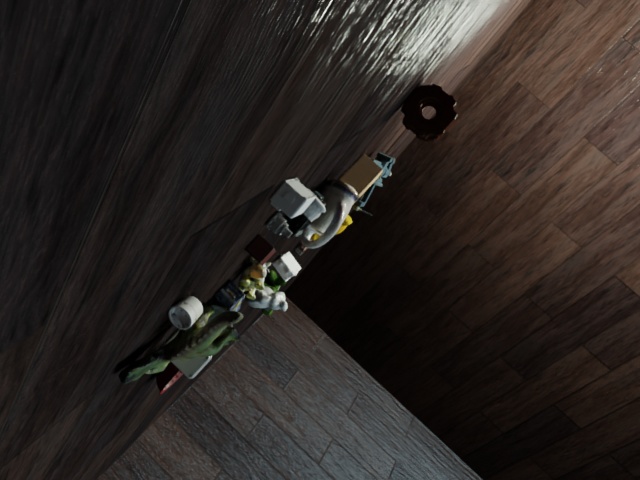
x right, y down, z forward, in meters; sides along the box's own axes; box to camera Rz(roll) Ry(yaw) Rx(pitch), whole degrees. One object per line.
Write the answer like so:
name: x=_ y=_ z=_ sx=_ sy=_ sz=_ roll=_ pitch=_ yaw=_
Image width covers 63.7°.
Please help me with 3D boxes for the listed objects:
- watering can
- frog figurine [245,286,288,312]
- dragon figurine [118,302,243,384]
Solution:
watering can: x=0.005 y=-0.079 z=1.570 sx=0.225 sy=0.103 sz=0.348 roll=-57 pitch=-162 yaw=-6
frog figurine: x=-0.200 y=0.225 z=1.938 sx=0.124 sy=0.160 sz=0.136 roll=-45 pitch=175 yaw=-15
dragon figurine: x=-0.309 y=0.240 z=1.108 sx=0.246 sy=0.122 sz=0.404 roll=-33 pitch=177 yaw=-27
